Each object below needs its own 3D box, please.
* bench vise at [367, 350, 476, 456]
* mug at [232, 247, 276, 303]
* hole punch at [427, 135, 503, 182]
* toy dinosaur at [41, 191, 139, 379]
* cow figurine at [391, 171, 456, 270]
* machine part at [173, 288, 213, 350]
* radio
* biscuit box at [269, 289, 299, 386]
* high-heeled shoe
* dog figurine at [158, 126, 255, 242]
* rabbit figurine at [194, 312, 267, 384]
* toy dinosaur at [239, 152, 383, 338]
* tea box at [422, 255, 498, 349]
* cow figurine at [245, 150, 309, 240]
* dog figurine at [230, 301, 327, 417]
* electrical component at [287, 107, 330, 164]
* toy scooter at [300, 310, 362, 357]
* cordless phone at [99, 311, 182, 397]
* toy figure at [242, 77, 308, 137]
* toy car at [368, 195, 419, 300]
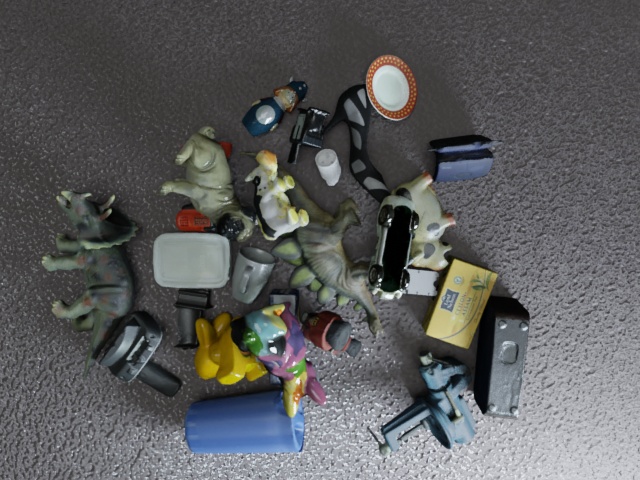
[{"bbox_3d":[0.216,0.353,1.111,0.241,0.129,0.223,-29,113,-12],"label":"bench vise"},{"bbox_3d":[-0.147,0.082,1.130,0.081,0.109,0.107,17,110,-3],"label":"mug"},{"bbox_3d":[0.282,-0.158,1.073,0.142,0.116,0.092,-3,104,4],"label":"hole punch"},{"bbox_3d":[-0.466,0.087,1.149,0.192,0.131,0.404,-10,101,5],"label":"toy dinosaur"},{"bbox_3d":[0.208,-0.027,1.101,0.127,0.085,0.195,-27,90,8],"label":"cow figurine"},{"bbox_3d":[-0.282,0.173,1.179,0.084,0.039,0.138,9,95,-2],"label":"machine part"},{"bbox_3d":[0.367,0.237,1.093,0.073,0.131,0.229,3,96,5],"label":"radio"},{"bbox_3d":[-0.076,0.208,1.155,0.059,0.063,0.202,1,96,3],"label":"biscuit box"},{"bbox_3d":[0.111,-0.191,1.091,0.145,0.086,0.249,-40,87,7],"label":"high-heeled shoe"},{"bbox_3d":[-0.189,-0.106,1.048,0.190,0.121,0.172,29,112,-3],"label":"dog figurine"},{"bbox_3d":[-0.212,0.237,1.138,0.173,0.122,0.162,-31,77,38],"label":"rabbit figurine"},{"bbox_3d":[-0.002,-0.003,1.111,0.199,0.105,0.471,-28,88,10],"label":"toy dinosaur"},{"bbox_3d":[0.289,0.127,1.119,0.098,0.068,0.169,18,97,1],"label":"tea box"},{"bbox_3d":[-0.099,-0.088,1.059,0.098,0.068,0.167,-27,81,27],"label":"cow figurine"},{"bbox_3d":[-0.072,0.234,1.040,0.108,0.191,0.219,-27,82,11],"label":"dog figurine"},{"bbox_3d":[-0.027,-0.209,1.098,0.048,0.075,0.119,11,93,-27],"label":"electrical component"},{"bbox_3d":[0.007,0.185,1.108,0.135,0.183,0.075,25,77,25],"label":"toy scooter"},{"bbox_3d":[-0.370,0.259,1.183,0.184,0.089,0.146,36,96,-11],"label":"cordless phone"},{"bbox_3d":[-0.089,-0.275,1.113,0.154,0.058,0.064,-37,131,5],"label":"toy figure"},{"bbox_3d":[0.140,0.015,1.034,0.073,0.056,0.201,11,87,-20],"label":"toy car"}]
